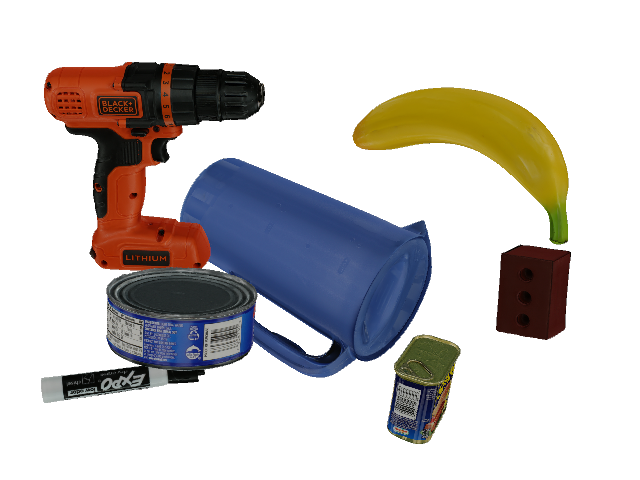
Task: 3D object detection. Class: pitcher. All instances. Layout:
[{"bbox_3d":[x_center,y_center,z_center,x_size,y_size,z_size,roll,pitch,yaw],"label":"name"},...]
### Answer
[{"bbox_3d":[-0.026,0.018,1.056,0.243,0.145,0.149,27,28,28],"label":"pitcher"}]

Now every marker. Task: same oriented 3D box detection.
[{"bbox_3d":[-0.148,0.104,0.803,0.121,0.020,0.020,-7,1,-10],"label":"marker"}]

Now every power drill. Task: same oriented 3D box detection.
[{"bbox_3d":[-0.138,-0.065,0.927,0.184,0.188,0.057,2,29,5],"label":"power drill"}]

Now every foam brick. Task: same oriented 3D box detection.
[{"bbox_3d":[0.200,0.048,1.000,0.053,0.078,0.051,8,15,30],"label":"foam brick"}]

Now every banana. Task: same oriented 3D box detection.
[{"bbox_3d":[0.092,-0.065,0.695,0.037,0.070,0.198,19,9,-43],"label":"banana"}]

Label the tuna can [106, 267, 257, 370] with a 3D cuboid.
[{"bbox_3d":[-0.080,0.044,0.613,0.086,0.034,0.086,4,16,-1],"label":"tuna can"}]

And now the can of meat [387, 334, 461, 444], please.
[{"bbox_3d":[0.115,0.168,1.203,0.057,0.084,0.102,16,26,17],"label":"can of meat"}]
